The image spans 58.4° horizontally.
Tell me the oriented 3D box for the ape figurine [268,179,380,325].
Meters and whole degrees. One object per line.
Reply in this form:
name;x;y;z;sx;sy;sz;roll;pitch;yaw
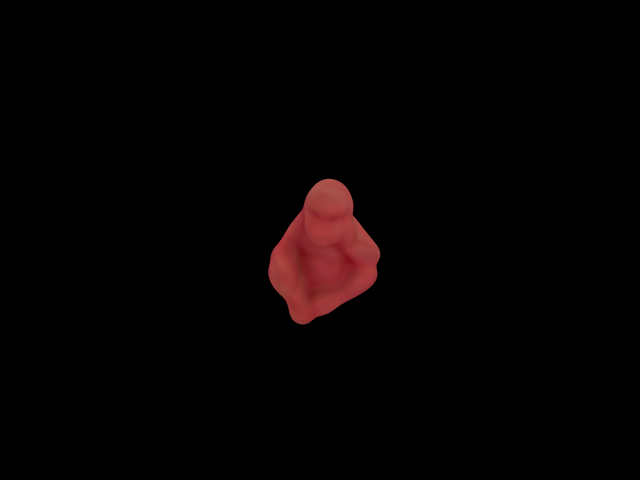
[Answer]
ape figurine;0.004;0.001;0.400;0.077;0.092;0.076;3;33;6
